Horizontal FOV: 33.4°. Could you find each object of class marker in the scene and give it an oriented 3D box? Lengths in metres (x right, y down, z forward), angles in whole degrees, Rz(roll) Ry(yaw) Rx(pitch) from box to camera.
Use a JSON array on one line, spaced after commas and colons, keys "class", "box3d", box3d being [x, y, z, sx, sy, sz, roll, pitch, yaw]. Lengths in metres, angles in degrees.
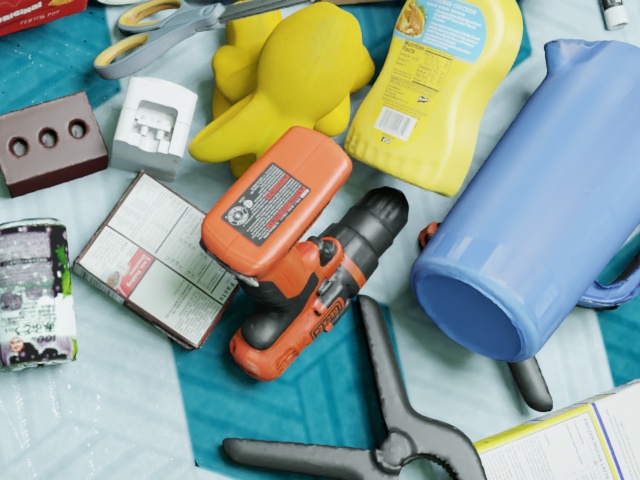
[{"class": "marker", "box3d": [0.244, -0.243, 0.929, 0.020, 0.020, 0.121, -12, 84, -14]}]

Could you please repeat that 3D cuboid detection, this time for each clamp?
[{"class": "clamp", "box3d": [0.043, 0.163, 0.790, 0.164, 0.036, 0.210, -40, 74, -12]}, {"class": "clamp", "box3d": [0.145, 0.054, 0.848, 0.171, 0.039, 0.120, 30, 64, -1]}]

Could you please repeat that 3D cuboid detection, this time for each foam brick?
[{"class": "foam brick", "box3d": [-0.200, -0.070, 0.787, 0.078, 0.051, 0.053, -20, 86, -15]}]

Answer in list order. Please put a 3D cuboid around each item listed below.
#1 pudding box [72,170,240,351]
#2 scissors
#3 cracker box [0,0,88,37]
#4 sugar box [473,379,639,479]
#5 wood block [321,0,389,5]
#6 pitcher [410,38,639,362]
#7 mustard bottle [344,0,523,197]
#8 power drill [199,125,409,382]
[{"class": "pudding box", "box3d": [-0.114, 0.016, 0.800, 0.113, 0.039, 0.090, 36, 74, -7]}, {"class": "scissors", "box3d": [-0.092, -0.146, 0.759, 0.096, 0.202, 0.016, -51, 128, -22]}, {"class": "cracker box", "box3d": [-0.283, -0.236, 0.752, 0.164, 0.072, 0.214, -25, 73, -27]}, {"class": "sugar box", "box3d": [0.200, 0.179, 0.839, 0.176, 0.048, 0.093, -17, 84, -17]}, {"class": "wood block", "box3d": [0.097, -0.246, 0.828, 0.206, 0.091, 0.090, -4, 82, 6]}, {"class": "pitcher", "box3d": [0.182, -0.021, 0.803, 0.149, 0.145, 0.242, 28, 63, 25]}, {"class": "mustard bottle", "box3d": [0.092, -0.134, 0.770, 0.058, 0.096, 0.192, 14, 102, -48]}, {"class": "power drill", "box3d": [-0.005, 0.001, 0.750, 0.057, 0.187, 0.184, 33, 74, 23]}]
